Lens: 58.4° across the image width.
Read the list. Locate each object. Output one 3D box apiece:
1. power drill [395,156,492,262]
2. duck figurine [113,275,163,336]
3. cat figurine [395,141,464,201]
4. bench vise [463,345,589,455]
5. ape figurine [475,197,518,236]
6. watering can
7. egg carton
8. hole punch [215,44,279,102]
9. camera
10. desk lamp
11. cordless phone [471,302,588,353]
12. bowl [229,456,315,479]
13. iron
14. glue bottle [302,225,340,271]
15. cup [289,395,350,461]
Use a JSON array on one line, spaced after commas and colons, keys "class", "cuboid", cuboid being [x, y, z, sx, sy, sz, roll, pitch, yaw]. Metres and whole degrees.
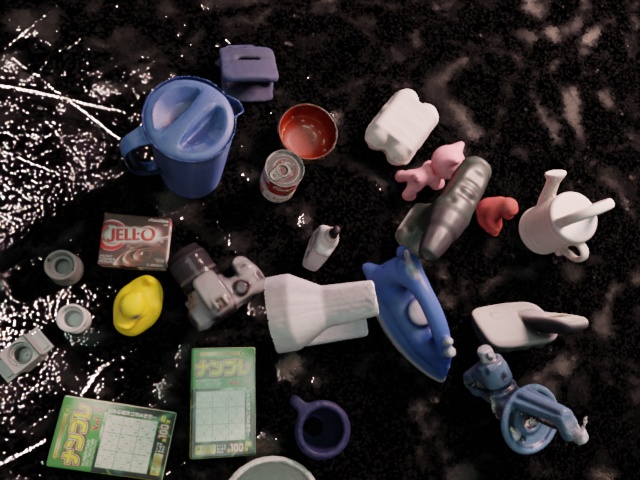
[{"class": "power drill", "cuboid": [0.211, -0.038, 1.016, 0.075, 0.208, 0.230, 35, 73, -2]}, {"class": "duck figurine", "cuboid": [-0.299, 0.104, 0.934, 0.077, 0.086, 0.105, 27, 73, -5]}, {"class": "cat figurine", "cuboid": [0.219, -0.136, 1.088, 0.128, 0.117, 0.067, -24, 83, -16]}, {"class": "bench vise", "cuboid": [0.337, 0.281, 0.966, 0.207, 0.219, 0.122, 40, 72, -1]}, {"class": "ape figurine", "cuboid": [0.350, -0.055, 1.112, 0.078, 0.092, 0.076, -35, 87, -17]}, {"class": "watering can", "cuboid": [0.466, -0.046, 1.083, 0.101, 0.194, 0.173, -40, 88, -17]}, {"class": "egg carton", "cuboid": [0.159, -0.222, 1.119, 0.107, 0.069, 0.150, 36, 73, -2]}, {"class": "hole punch", "cuboid": [-0.136, -0.320, 1.064, 0.109, 0.091, 0.101, -4, 78, -13]}, {"class": "camera", "cuboid": [-0.180, 0.063, 0.962, 0.143, 0.100, 0.137, -35, 87, -17]}, {"class": "desk lamp", "cuboid": [0.001, 0.113, 0.932, 0.203, 0.213, 0.118, -7, 79, -14]}, {"class": "cordless phone", "cuboid": [0.370, 0.151, 1.021, 0.148, 0.185, 0.094, -8, 79, -14]}, {"class": "bowl", "cuboid": [-0.083, 0.428, 0.915, 0.167, 0.074, 0.167, 3, 77, -12]}, {"class": "iron", "cuboid": [0.181, 0.133, 1.006, 0.119, 0.141, 0.258, -26, 84, -17]}, {"class": "glue bottle", "cuboid": [0.009, 0.004, 0.980, 0.037, 0.173, 0.078, 23, 74, -6]}, {"class": "cup", "cuboid": [-0.014, 0.302, 0.948, 0.118, 0.095, 0.092, 46, 72, 1]}]
